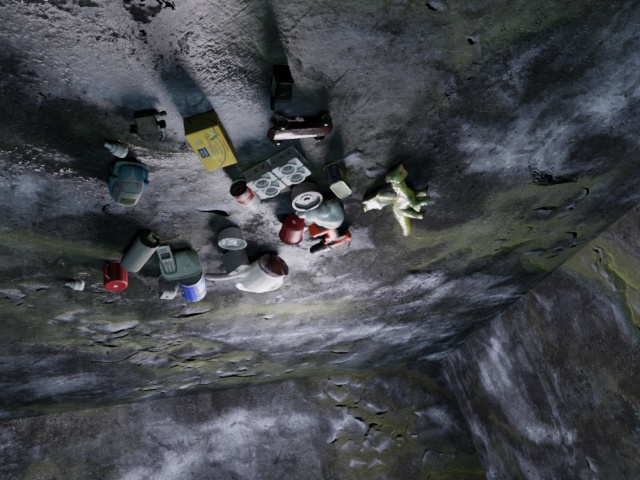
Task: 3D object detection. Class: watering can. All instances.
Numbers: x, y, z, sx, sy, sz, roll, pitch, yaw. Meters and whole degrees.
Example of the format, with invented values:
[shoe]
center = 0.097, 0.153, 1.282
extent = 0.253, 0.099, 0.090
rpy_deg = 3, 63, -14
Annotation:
[watering can]
center = -0.274, 0.141, 2.102
extent = 0.345, 0.106, 0.221
rpy_deg = 18, 134, -43

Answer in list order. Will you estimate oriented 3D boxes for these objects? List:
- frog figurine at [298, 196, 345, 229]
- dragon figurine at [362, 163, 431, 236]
[frog figurine]
center = 0.006, -0.093, 1.856
extent = 0.160, 0.124, 0.135
rpy_deg = -15, 169, -23
[dragon figurine]
center = 0.280, -0.137, 1.961
extent = 0.243, 0.125, 0.400
rpy_deg = 8, 143, -5
